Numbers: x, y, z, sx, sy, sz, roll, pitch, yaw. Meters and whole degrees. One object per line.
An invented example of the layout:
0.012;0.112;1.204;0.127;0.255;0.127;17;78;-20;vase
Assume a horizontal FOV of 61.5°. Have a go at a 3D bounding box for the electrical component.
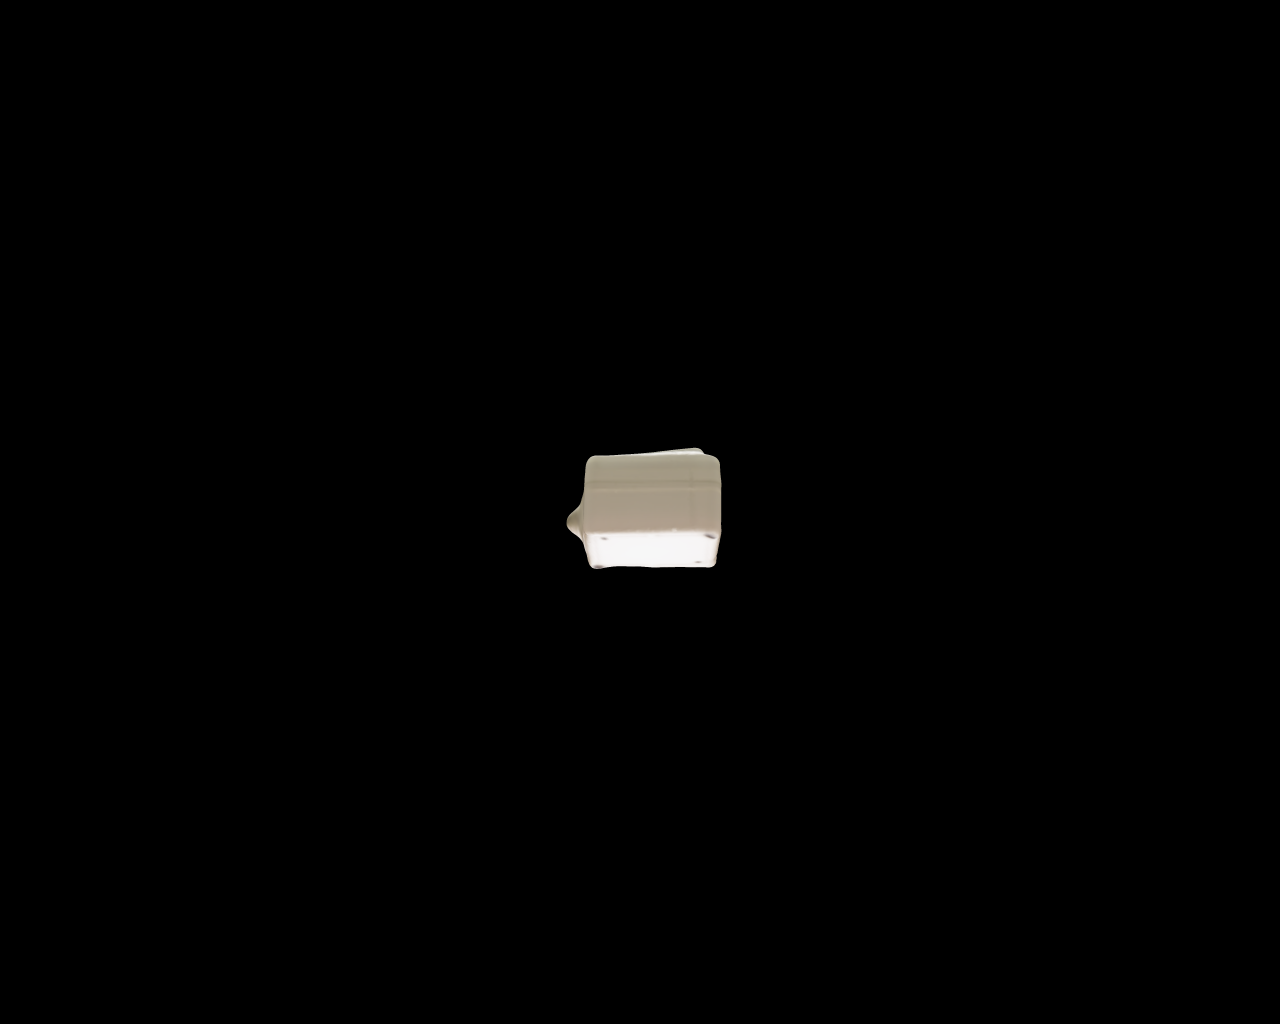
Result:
0.001;-0.003;0.650;0.096;0.061;0.061;0;-24;0;electrical component
